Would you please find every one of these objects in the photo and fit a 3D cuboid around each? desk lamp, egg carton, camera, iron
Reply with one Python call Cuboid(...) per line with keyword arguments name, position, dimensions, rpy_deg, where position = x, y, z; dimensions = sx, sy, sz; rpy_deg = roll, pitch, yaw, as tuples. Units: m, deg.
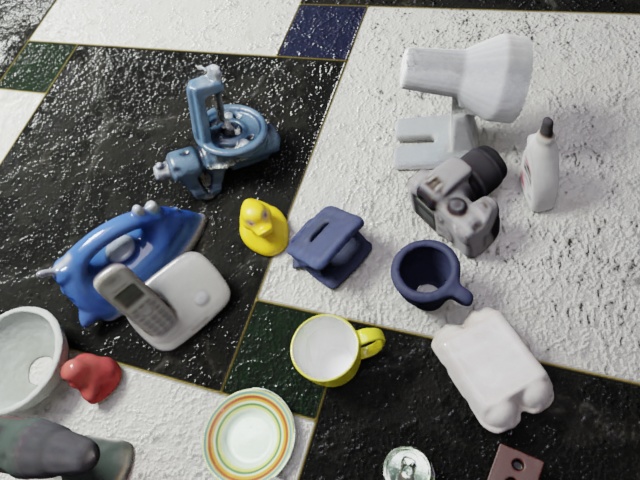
Cuboid(name="desk lamp", position=(0.201, -0.202, 0.846), dimensions=(0.203, 0.214, 0.118), rpy_deg=(-2, 61, 14))
Cuboid(name="egg carton", position=(0.218, 0.160, 0.725), dimensions=(0.107, 0.069, 0.150), rpy_deg=(-30, 59, -3))
Cuboid(name="camera", position=(0.217, -0.073, 0.837), dimensions=(0.137, 0.101, 0.142), rpy_deg=(-38, 59, -8))
Cuboid(name="iron", position=(-0.307, 0.010, 0.902), dimensions=(0.258, 0.142, 0.118), rpy_deg=(-41, 60, -10))

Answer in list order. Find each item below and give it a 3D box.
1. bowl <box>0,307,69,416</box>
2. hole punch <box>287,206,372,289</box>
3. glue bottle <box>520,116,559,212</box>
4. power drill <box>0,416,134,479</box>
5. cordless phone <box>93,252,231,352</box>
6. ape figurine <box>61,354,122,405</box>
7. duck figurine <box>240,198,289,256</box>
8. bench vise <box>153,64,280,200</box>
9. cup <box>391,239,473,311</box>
Cuboid(name="bowl", position=(-0.450, 0.192, 0.877), dimensions=(0.167, 0.075, 0.167), rpy_deg=(-6, 60, 11))
Cuboid(name="hole punch", position=(0.008, 0.003, 0.854), dimensions=(0.100, 0.091, 0.109), rpy_deg=(35, 75, 28))
Cuboid(name="glue bottle", position=(0.306, -0.112, 0.793), dimensions=(0.037, 0.173, 0.078), rpy_deg=(-14, 59, 7))
Cuboid(name="power drill", position=(-0.331, 0.271, 0.723), dimensions=(0.229, 0.209, 0.075), rpy_deg=(1, 62, 15))
Cuboid(name="cordless phone", position=(-0.224, 0.068, 0.822), dimensions=(0.148, 0.185, 0.094), rpy_deg=(-43, 60, -11))
Cuboid(name="ape figurine", position=(-0.341, 0.196, 0.836), dimensions=(0.076, 0.092, 0.077), rpy_deg=(-17, 59, 5))
Cuboid(name="duck figurine", position=(-0.098, -0.033, 0.905), dimensions=(0.077, 0.086, 0.104), rpy_deg=(-31, 59, -4))
Cuboid(name="bench vise", position=(-0.176, -0.164, 0.919), dimensions=(0.121, 0.220, 0.207), rpy_deg=(38, 76, 29))
Cuboid(name="cup", position=(0.157, 0.065, 0.779), dimensions=(0.117, 0.095, 0.092), rpy_deg=(33, 74, 28))
